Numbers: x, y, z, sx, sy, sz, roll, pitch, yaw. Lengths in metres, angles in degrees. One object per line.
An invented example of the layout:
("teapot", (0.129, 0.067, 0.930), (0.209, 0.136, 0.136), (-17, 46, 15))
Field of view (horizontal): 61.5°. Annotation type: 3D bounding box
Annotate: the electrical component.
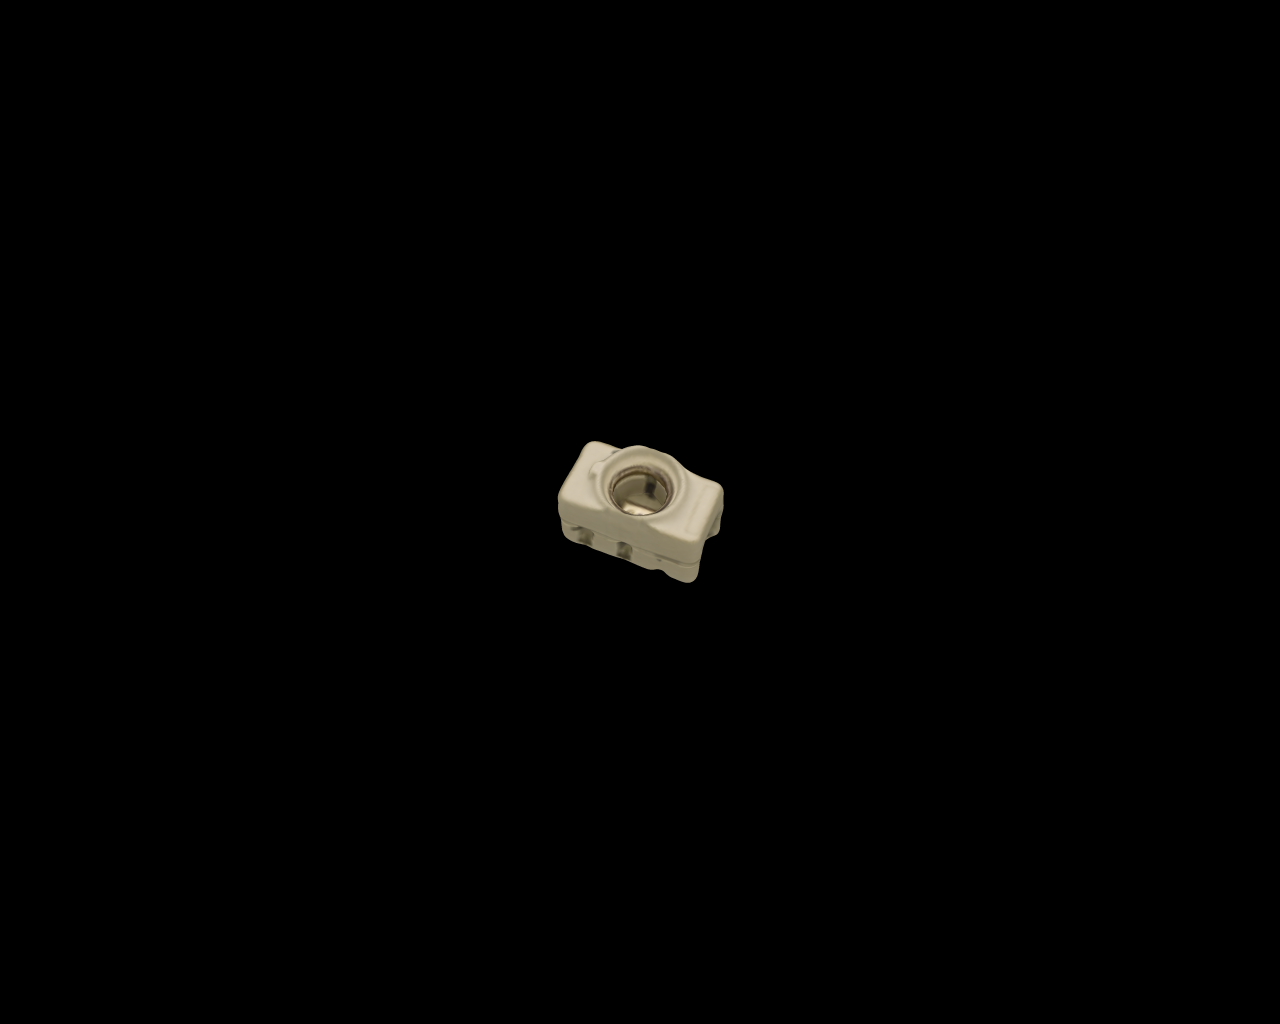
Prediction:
("electrical component", (0.001, -0.003, 0.650), (0.089, 0.050, 0.055), (20, -31, 13))
